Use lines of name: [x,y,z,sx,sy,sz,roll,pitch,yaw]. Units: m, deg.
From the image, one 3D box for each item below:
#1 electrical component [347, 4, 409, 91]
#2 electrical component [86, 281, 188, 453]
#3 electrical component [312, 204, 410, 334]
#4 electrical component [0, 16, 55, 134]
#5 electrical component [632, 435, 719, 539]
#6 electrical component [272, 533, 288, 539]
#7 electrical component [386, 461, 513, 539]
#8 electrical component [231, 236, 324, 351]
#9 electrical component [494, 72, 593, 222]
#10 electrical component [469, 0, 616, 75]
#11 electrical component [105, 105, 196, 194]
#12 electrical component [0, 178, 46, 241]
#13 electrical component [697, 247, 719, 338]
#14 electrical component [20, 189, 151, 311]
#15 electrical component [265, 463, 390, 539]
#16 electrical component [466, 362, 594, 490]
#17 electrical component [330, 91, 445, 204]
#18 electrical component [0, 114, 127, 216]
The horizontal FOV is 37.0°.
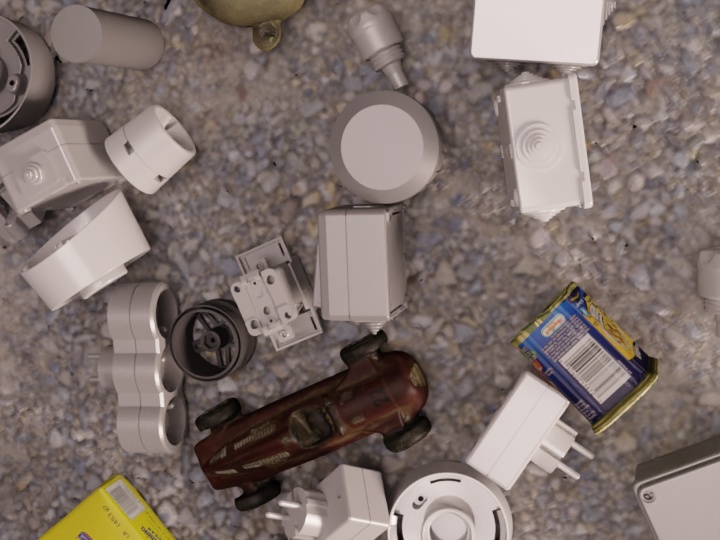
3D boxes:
electrical component: [0.017,-0.161,0.786,0.035,0.035,0.061,-26,92,17]
electrical component: [-0.185,0.078,0.862,0.074,0.052,0.138,-1,97,15]
electrical component: [0.000,0.000,0.797,0.061,0.062,0.096,0,97,15]
electrical component: [-0.296,-0.154,0.856,0.099,0.064,0.099,2,98,15]
electrical component: [0.262,0.174,0.751,0.109,0.056,0.108,-24,90,17]
electrical component: [-0.059,0.245,0.855,0.043,0.043,0.062,21,104,12]
electrical component: [0.066,0.196,0.816,0.099,0.064,0.099,0,87,6]
electrical component: [-0.065,0.020,0.817,0.042,0.064,0.081,-24,91,15]
electrical component: [0.123,-0.084,0.734,0.048,0.099,0.099,-8,95,4]
electrical component: [0.126,-0.187,0.745,0.100,0.048,0.099,6,99,14]
electrical component: [-0.161,-0.095,0.833,0.047,0.055,0.055,-37,87,13]
electrical component: [-0.283,-0.063,0.863,0.048,0.066,0.055,-25,124,17]
electrical component: [0.254,0.016,0.739,0.043,0.043,0.062,0,99,15]
electrical component: [-0.215,-0.015,0.838,0.099,0.099,0.064,-31,95,17]
electrical component: [-0.034,0.184,0.807,0.076,0.047,0.083,18,133,-30]
electrical component: [0.133,0.122,0.784,0.076,0.047,0.083,34,105,9]
electrical component: [0.022,-0.090,0.785,0.080,0.051,0.080,2,98,15]
electrical component: [-0.236,-0.083,0.832,0.062,0.096,0.061,-25,89,17]
